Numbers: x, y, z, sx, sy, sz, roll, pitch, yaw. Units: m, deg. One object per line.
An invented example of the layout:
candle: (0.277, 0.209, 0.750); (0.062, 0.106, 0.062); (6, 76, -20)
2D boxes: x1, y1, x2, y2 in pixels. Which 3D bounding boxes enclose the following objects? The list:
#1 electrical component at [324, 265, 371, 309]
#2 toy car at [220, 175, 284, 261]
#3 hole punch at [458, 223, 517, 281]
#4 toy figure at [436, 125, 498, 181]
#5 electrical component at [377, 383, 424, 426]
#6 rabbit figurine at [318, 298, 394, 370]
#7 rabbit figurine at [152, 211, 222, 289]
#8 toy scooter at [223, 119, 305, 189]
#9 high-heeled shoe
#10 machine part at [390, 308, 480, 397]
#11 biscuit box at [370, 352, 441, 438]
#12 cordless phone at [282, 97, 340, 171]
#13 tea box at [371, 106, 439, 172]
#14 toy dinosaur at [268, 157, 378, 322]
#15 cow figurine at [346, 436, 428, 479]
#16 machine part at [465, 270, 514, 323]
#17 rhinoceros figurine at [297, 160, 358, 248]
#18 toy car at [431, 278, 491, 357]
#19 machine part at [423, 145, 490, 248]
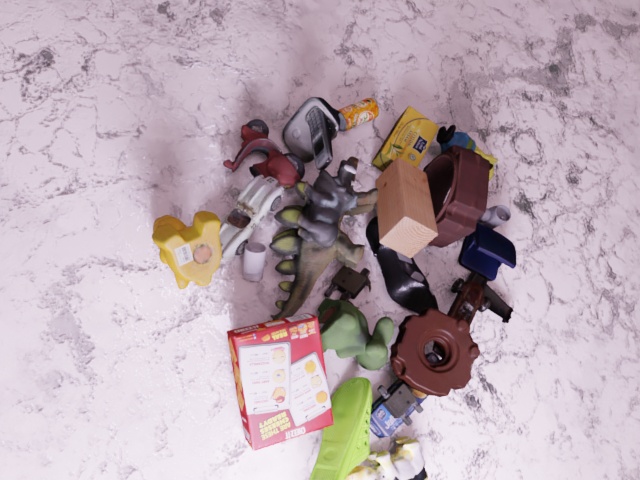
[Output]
electrical component: (0.067, 0.101, 1.162); (0.078, 0.045, 0.102); (23, 59, 21)
toy car: (-0.153, -0.048, 1.100); (0.074, 0.056, 0.201); (32, 79, 23)
hole punch: (0.407, 0.020, 1.284); (0.142, 0.092, 0.116); (25, 61, -5)
toy figure: (0.360, -0.207, 1.338); (0.180, 0.082, 0.089); (34, 102, -24)
electrical component: (0.158, 0.314, 1.057); (0.063, 0.021, 0.094); (-39, 83, -27)
rabbit figurine: (0.082, 0.195, 1.087); (0.170, 0.159, 0.121); (40, 53, -19)
rabbit figurine: (-0.258, 0.009, 1.032); (0.122, 0.173, 0.162); (-37, 130, -25)
toy scooter: (-0.130, -0.168, 1.172); (0.135, 0.075, 0.184); (-41, 85, -25)
high-heeled shoe: (0.190, 0.058, 1.220); (0.248, 0.086, 0.145); (48, 31, -17)
machine part: (0.231, 0.226, 1.085); (0.179, 0.056, 0.179); (2, 73, -7)
biscuit box: (0.178, 0.318, 1.109); (0.203, 0.063, 0.059); (-37, 85, -27)
cordless phone: (-0.014, -0.204, 1.172); (0.088, 0.146, 0.184); (19, 48, -31)
tea box: (0.209, -0.232, 1.315); (0.098, 0.068, 0.169); (32, 63, -6)
toy dinosaur: (-0.002, -0.003, 1.135); (0.199, 0.105, 0.471); (16, 61, 4)
cow figurine: (0.129, 0.456, 1.044); (0.167, 0.068, 0.098); (-16, 83, -23)
machine part: (0.396, 0.138, 1.264); (0.139, 0.039, 0.084); (42, 59, 1)
rhinoceros figurine: (0.019, -0.078, 1.076); (0.112, 0.073, 0.190); (15, 65, 9)
toy car: (0.307, 0.171, 1.176); (0.089, 0.053, 0.202); (39, 59, -3)
machine part: (0.287, -0.097, 1.218); (0.087, 0.201, 0.201); (20, 66, -15)
